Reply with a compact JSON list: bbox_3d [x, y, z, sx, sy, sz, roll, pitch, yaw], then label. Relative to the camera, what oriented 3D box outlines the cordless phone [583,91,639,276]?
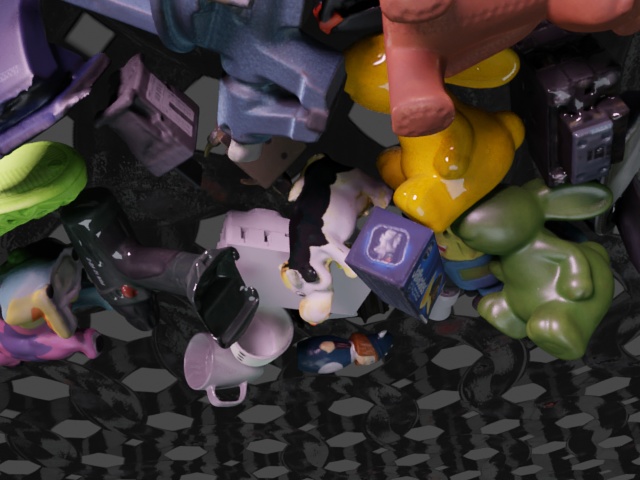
[{"bbox_3d":[0.306,-0.039,0.524,0.089,0.184,0.146,-11,140,12],"label":"cordless phone"}]

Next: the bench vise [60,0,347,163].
[{"bbox_3d":[-0.094,-0.164,0.381,0.241,0.129,0.223,18,148,3],"label":"bench vise"}]

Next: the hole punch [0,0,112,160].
[{"bbox_3d":[-0.238,-0.125,0.407,0.142,0.116,0.092,-21,129,16],"label":"hole punch"}]

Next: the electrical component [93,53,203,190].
[{"bbox_3d":[-0.137,-0.096,0.479,0.048,0.075,0.119,-27,132,23],"label":"electrical component"}]

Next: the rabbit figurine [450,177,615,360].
[{"bbox_3d":[0.207,0.006,0.516,0.159,0.121,0.170,-46,107,0],"label":"rabbit figurine"}]

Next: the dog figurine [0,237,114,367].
[{"bbox_3d":[-0.373,0.088,0.641,0.219,0.108,0.191,-8,141,6],"label":"dog figurine"}]

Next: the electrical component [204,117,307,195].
[{"bbox_3d":[-0.062,-0.089,0.524,0.102,0.045,0.078,32,98,-40],"label":"electrical component"}]

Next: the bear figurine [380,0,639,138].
[{"bbox_3d":[0.137,-0.153,0.347,0.196,0.132,0.120,-2,138,8],"label":"bear figurine"}]

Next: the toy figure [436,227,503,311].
[{"bbox_3d":[0.167,-0.008,0.602,0.089,0.082,0.180,-39,119,-14],"label":"toy figure"}]

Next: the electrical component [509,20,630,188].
[{"bbox_3d":[0.208,-0.114,0.459,0.058,0.134,0.114,-18,136,12],"label":"electrical component"}]

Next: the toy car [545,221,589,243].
[{"bbox_3d":[0.279,0.029,0.658,0.103,0.109,0.161,-35,142,-28],"label":"toy car"}]

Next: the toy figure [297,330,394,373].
[{"bbox_3d":[0.041,0.173,0.836,0.155,0.057,0.064,-6,178,-4],"label":"toy figure"}]

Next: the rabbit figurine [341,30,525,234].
[{"bbox_3d":[0.094,-0.113,0.467,0.162,0.122,0.173,-36,113,26],"label":"rabbit figurine"}]

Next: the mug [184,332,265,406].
[{"bbox_3d":[-0.134,0.191,0.799,0.107,0.110,0.081,12,132,-40],"label":"mug"}]

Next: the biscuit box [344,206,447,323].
[{"bbox_3d":[0.086,0.033,0.551,0.063,0.059,0.202,26,173,22],"label":"biscuit box"}]

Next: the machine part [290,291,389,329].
[{"bbox_3d":[0.028,0.093,0.753,0.139,0.039,0.084,-10,145,2],"label":"machine part"}]

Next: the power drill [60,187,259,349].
[{"bbox_3d":[-0.172,0.048,0.597,0.208,0.086,0.231,18,142,31],"label":"power drill"}]

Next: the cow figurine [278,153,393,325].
[{"bbox_3d":[-0.001,-0.001,0.557,0.098,0.167,0.068,25,175,-17],"label":"cow figurine"}]
